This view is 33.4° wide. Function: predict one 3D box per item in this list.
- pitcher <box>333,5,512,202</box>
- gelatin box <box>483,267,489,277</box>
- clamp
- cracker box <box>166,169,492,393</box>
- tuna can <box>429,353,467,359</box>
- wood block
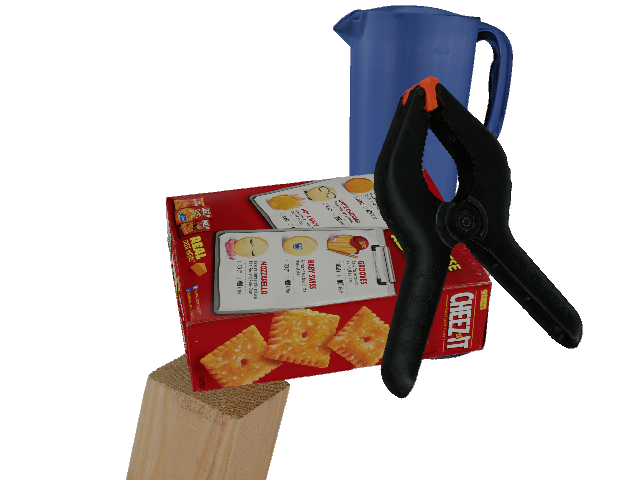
[{"bbox_3d":[0.101,-0.120,1.110,0.149,0.243,0.144,11,15,33],"label":"pitcher"},{"bbox_3d":[0.166,0.007,1.244,0.030,0.089,0.073,-14,32,-30],"label":"gelatin box"},{"bbox_3d":[0.066,0.000,0.584,0.120,0.171,0.039,-22,-1,-23],"label":"clamp"},{"bbox_3d":[-0.001,0.025,0.799,0.213,0.072,0.164,-7,35,-10],"label":"cracker box"},{"bbox_3d":[0.104,0.081,0.992,0.086,0.034,0.086,-2,14,0],"label":"tuna can"},{"bbox_3d":[-0.105,0.206,0.896,0.090,0.206,0.090,22,21,20],"label":"wood block"}]
